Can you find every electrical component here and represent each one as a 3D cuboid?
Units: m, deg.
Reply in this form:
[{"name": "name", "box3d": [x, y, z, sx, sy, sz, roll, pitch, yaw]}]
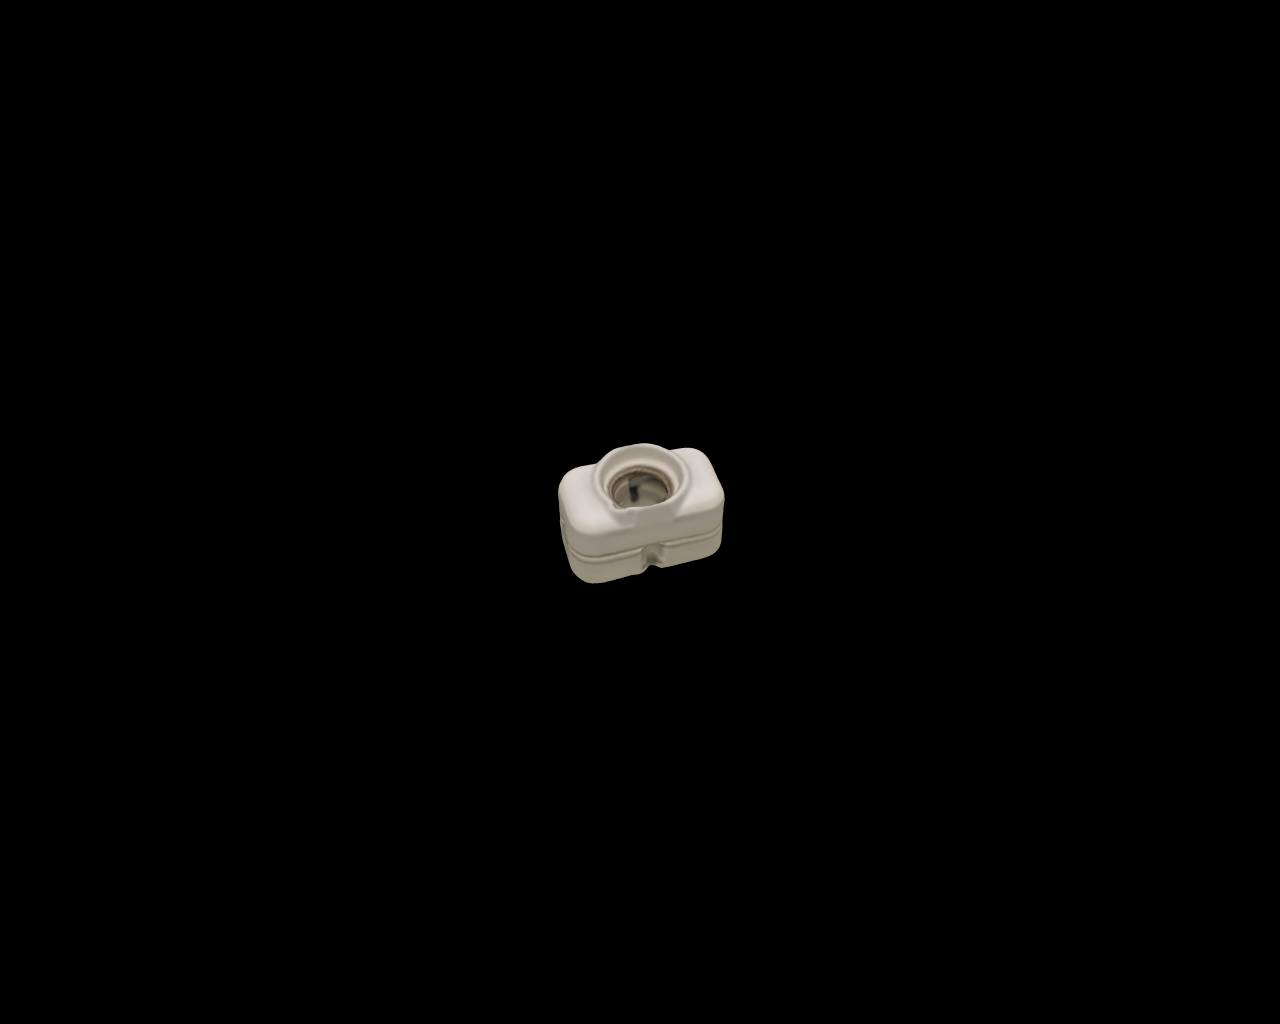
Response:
[{"name": "electrical component", "box3d": [0.001, -0.003, 0.650, 0.095, 0.054, 0.059, -12, -39, -10]}]
